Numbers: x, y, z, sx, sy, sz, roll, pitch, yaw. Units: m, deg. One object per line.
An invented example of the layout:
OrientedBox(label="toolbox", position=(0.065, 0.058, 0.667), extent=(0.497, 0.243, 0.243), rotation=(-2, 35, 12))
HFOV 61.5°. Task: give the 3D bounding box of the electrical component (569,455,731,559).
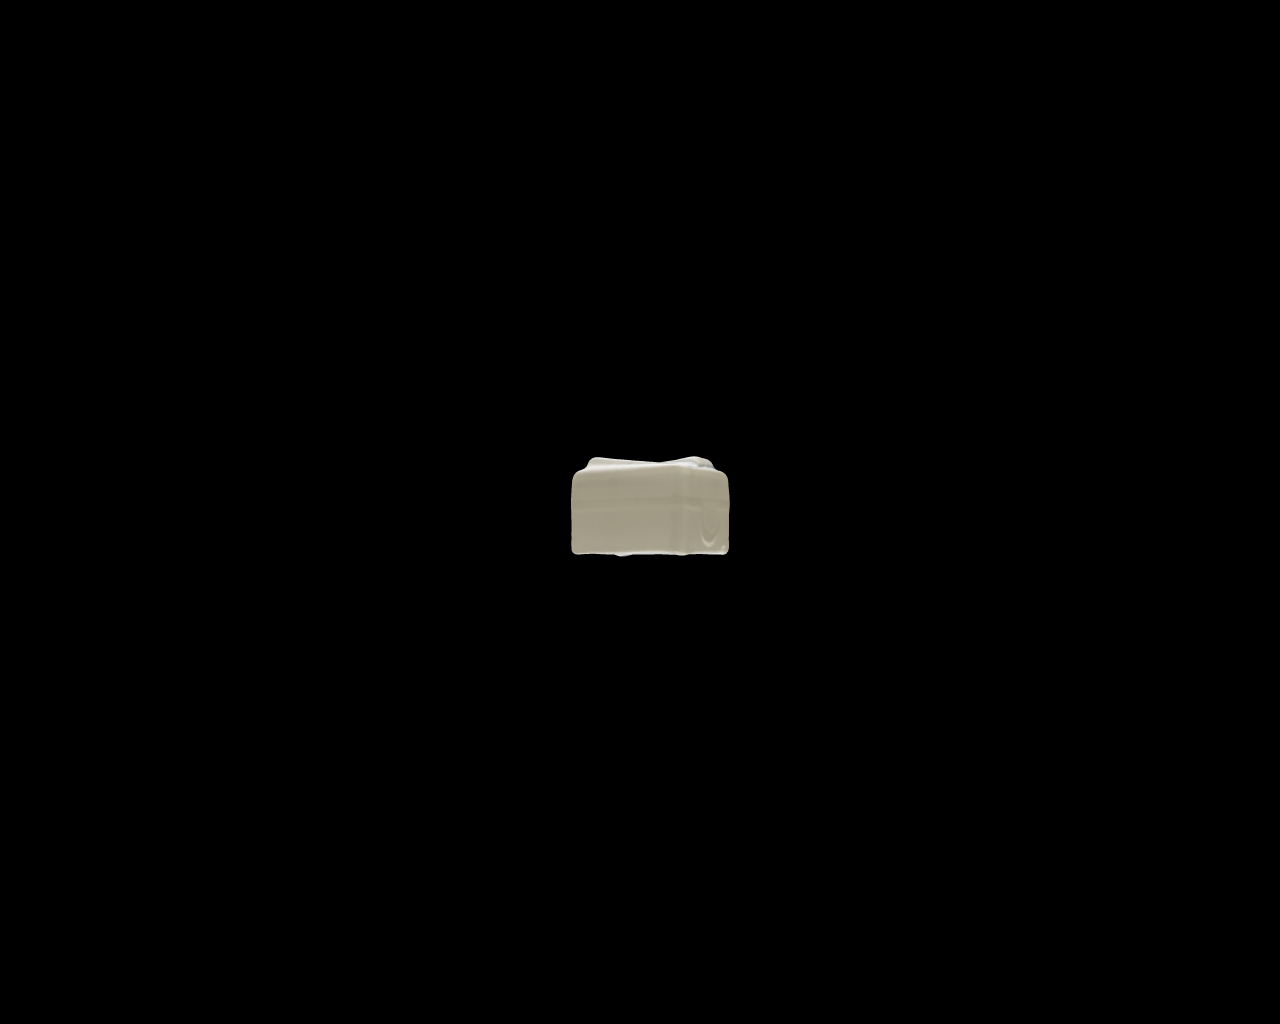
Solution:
OrientedBox(label="electrical component", position=(0.001, -0.003, 0.650), extent=(0.096, 0.061, 0.062), rotation=(-2, -4, 31))
